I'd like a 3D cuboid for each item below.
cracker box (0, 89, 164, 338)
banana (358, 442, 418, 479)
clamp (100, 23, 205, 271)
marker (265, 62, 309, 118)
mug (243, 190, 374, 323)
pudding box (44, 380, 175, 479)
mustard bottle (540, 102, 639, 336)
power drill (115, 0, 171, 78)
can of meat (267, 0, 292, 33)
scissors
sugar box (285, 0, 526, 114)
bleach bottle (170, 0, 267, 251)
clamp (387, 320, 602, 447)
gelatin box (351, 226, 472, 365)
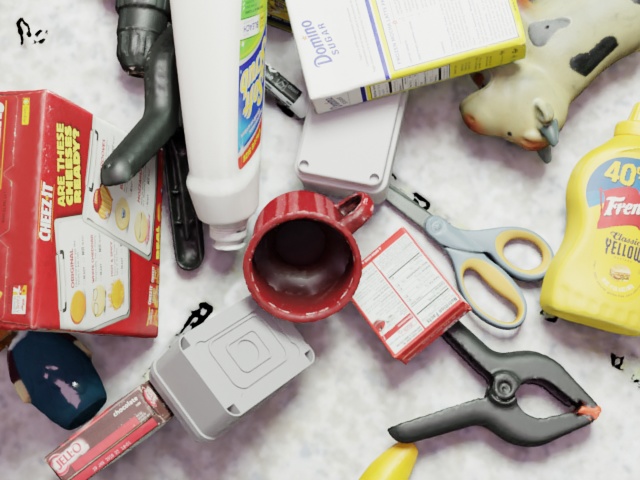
[{"bbox_3d":[-0.191,-0.010,0.815,0.072,0.213,0.164,0,83,14],"label":"cracker box"},{"bbox_3d":[0.038,0.260,0.867,0.069,0.037,0.198,7,84,-19],"label":"banana"},{"bbox_3d":[-0.124,-0.097,0.867,0.036,0.164,0.210,-1,71,15],"label":"clamp"},{"bbox_3d":[-0.055,-0.148,0.908,0.121,0.020,0.020,38,84,-16],"label":"marker"},{"bbox_3d":[-0.006,0.001,0.862,0.117,0.081,0.093,-40,106,12],"label":"mug"},{"bbox_3d":[-0.162,0.151,0.844,0.090,0.113,0.039,-36,87,-4],"label":"pudding box"},{"bbox_3d":[0.250,-0.022,0.886,0.096,0.058,0.191,16,82,-5],"label":"mustard bottle"},{"bbox_3d":[-0.216,-0.235,0.927,0.187,0.057,0.184,5,79,-1],"label":"power drill"},{"bbox_3d":[-0.047,-0.226,0.907,0.102,0.084,0.057,21,83,4],"label":"can of meat"},{"bbox_3d":[0.119,-0.016,0.910,0.096,0.016,0.202,-35,79,-7],"label":"scissors"},{"bbox_3d":[0.068,-0.169,0.853,0.176,0.048,0.093,-14,77,6],"label":"sugar box"},{"bbox_3d":[-0.075,-0.116,0.850,0.068,0.102,0.251,5,113,14],"label":"bleach bottle"},{"bbox_3d":[0.140,0.132,0.877,0.171,0.039,0.120,22,81,7],"label":"clamp"},{"bbox_3d":[0.069,0.046,0.875,0.073,0.030,0.089,-41,62,8],"label":"gelatin box"}]
